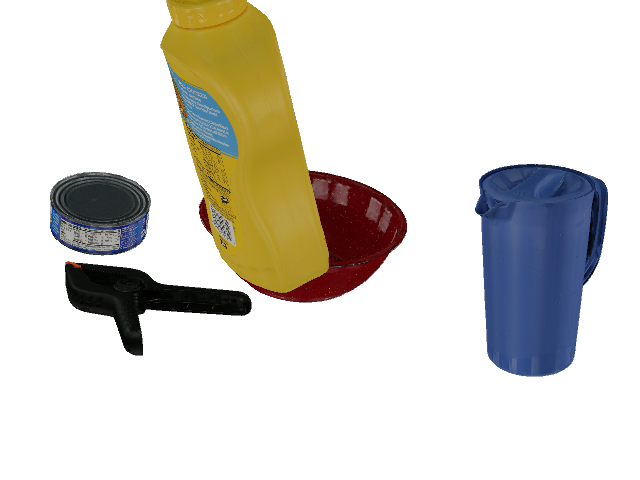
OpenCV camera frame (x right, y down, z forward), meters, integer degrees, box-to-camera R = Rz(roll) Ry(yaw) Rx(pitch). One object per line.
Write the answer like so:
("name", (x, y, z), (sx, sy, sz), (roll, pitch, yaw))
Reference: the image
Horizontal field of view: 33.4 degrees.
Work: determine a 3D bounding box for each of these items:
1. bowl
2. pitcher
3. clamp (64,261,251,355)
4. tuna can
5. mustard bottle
("bowl", (-0.015, 0.002, 0.836), (0.162, 0.055, 0.162), (4, 28, -3))
("pitcher", (0.267, 0.034, 1.293), (0.149, 0.243, 0.145), (3, 24, 14))
("clamp", (-0.200, 0.063, 1.104), (0.210, 0.036, 0.164), (14, 20, 29))
("tuna can", (-0.192, -0.024, 0.929), (0.086, 0.034, 0.086), (8, 33, -5))
("mustard bottle", (-0.047, -0.069, 0.590), (0.058, 0.191, 0.096), (-26, 37, -17))
